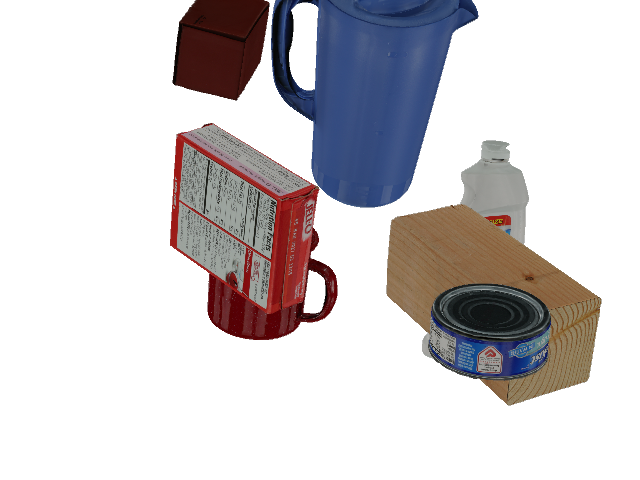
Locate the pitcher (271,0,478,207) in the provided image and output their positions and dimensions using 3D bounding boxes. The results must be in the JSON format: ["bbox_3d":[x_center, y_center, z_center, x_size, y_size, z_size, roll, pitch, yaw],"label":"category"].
[{"bbox_3d":[0.043,-0.153,1.047,0.144,0.243,0.149,-30,56,-32],"label":"pitcher"}]

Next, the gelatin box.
[{"bbox_3d":[-0.043,-0.013,0.583,0.089,0.073,0.030,32,39,34],"label":"gelatin box"}]

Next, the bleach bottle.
[{"bbox_3d":[0.176,0.013,1.201,0.103,0.251,0.068,8,16,15],"label":"bleach bottle"}]

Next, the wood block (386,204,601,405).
[{"bbox_3d":[0.152,0.052,0.990,0.090,0.090,0.206,-12,30,-24],"label":"wood block"}]

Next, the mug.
[{"bbox_3d":[-0.040,0.033,0.886,0.117,0.081,0.093,15,26,17],"label":"mug"}]

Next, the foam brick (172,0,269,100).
[{"bbox_3d":[-0.075,-0.151,0.812,0.053,0.051,0.078,14,34,5],"label":"foam brick"}]

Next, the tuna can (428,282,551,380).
[{"bbox_3d":[0.120,0.063,0.760,0.086,0.034,0.086,0,25,0],"label":"tuna can"}]
